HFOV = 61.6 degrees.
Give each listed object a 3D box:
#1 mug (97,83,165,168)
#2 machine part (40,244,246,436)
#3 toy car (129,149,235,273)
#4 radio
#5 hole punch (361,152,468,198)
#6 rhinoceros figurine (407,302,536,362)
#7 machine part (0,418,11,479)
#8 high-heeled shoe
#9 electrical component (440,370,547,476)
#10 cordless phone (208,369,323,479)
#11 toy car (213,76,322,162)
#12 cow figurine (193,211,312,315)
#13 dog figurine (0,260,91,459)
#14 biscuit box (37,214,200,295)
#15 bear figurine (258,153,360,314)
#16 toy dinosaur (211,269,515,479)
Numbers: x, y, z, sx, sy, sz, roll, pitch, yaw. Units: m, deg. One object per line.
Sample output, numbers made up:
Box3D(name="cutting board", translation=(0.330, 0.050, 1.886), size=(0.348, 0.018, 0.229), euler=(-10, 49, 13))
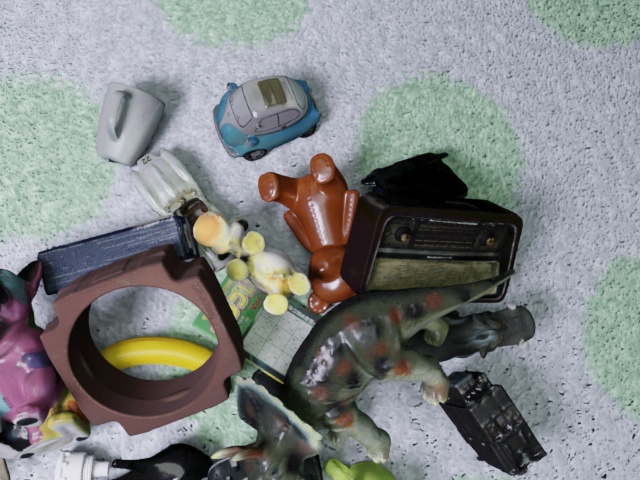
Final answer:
Box3D(name="mug", translation=(-0.276, -0.160, 0.762), size=(0.081, 0.109, 0.107), euler=(16, 90, -7))
Box3D(name="machine part", translation=(-0.207, 0.120, 0.656), size=(0.201, 0.087, 0.201), euler=(-21, 107, 0))
Box3D(name="toy car", translation=(-0.191, -0.043, 0.767), size=(0.073, 0.056, 0.202), euler=(-39, 85, -12))
Box3D(name="radio", translation=(0.151, 0.011, 0.712), size=(0.229, 0.073, 0.131), euler=(2, 109, -23))
Box3D(name="hole punch", translation=(0.146, -0.060, 0.803), size=(0.142, 0.092, 0.116), euler=(-21, 50, -7))
Box3D(name="rhinoceros figurine", translation=(0.199, 0.130, 0.747), size=(0.190, 0.112, 0.073), euler=(-11, 77, 0))
Box3D(name="machine part", translation=(-0.446, 0.195, 0.679), size=(0.079, 0.079, 0.243), euler=(-22, 82, -10))
Box3D(name="high-heeled shoe", translation=(-0.247, 0.360, 0.689), size=(0.145, 0.086, 0.248), euler=(28, 102, -39))
Box3D(name="electrical component", translation=(0.221, 0.239, 0.724), size=(0.058, 0.115, 0.134), euler=(-32, 83, -16))
Box3D(name="cordless phone", translation=(-0.083, 0.268, 0.713), size=(0.147, 0.088, 0.184), euler=(-16, 69, -9))
Box3D(name="toy car", translation=(-0.076, -0.190, 0.788), size=(0.162, 0.103, 0.109), euler=(-18, 82, -8))
Box3D(name="cow figurine", translation=(-0.089, 0.021, 0.714), size=(0.167, 0.098, 0.068), euler=(42, 94, -4))
Box3D(name="dog figurine", translation=(-0.364, 0.137, 0.656), size=(0.108, 0.191, 0.219), euler=(-19, 60, 1))
Box3D(name="biscuit box", translation=(-0.268, 0.020, 0.716), size=(0.203, 0.059, 0.062), euler=(-14, 89, 7))
Box3D(name="bear figurine", translation=(0.001, -0.002, 0.749), size=(0.120, 0.132, 0.196), euler=(-14, 75, 21))
Box3D(name="toy dinosaur", translation=(0.040, 0.140, 0.627), size=(0.192, 0.131, 0.405), euler=(39, 88, -29))
